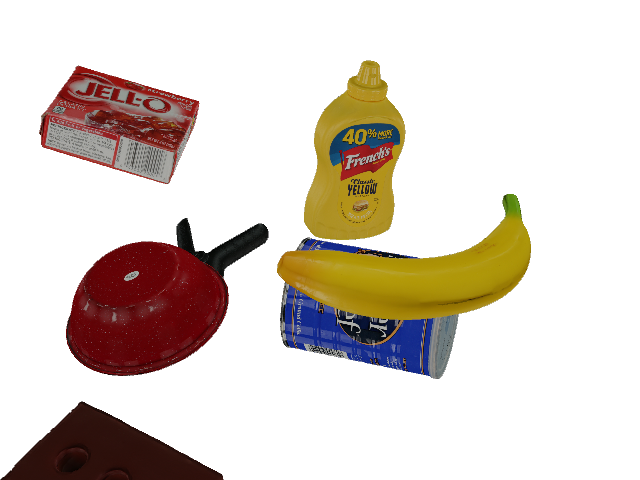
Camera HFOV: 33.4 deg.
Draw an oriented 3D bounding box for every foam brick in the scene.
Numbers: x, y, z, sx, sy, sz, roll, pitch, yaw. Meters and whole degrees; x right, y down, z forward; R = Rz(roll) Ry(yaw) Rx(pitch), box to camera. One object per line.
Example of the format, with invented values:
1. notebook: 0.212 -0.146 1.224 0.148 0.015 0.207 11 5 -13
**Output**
1. foam brick: -0.081 0.114 0.436 0.078 0.051 0.052 21 45 25

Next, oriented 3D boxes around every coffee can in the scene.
1. coffee can: 0.047 0.059 0.948 0.140 0.103 0.102 10 3 15

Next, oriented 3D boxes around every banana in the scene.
1. banana: 0.068 0.019 0.666 0.197 0.037 0.070 -13 48 -34

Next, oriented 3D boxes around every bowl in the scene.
1. bowl: -0.171 0.051 1.011 0.162 0.055 0.162 -8 40 7

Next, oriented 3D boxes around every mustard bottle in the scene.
1. mustard bottle: 0.040 -0.095 1.118 0.096 0.192 0.058 -4 31 -20

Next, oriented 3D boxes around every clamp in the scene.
1. clamp: -0.132 0.028 1.245 0.120 0.039 0.171 -6 38 19

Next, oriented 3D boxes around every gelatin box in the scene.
1. gelatin box: -0.132 -0.079 0.709 0.089 0.030 0.073 17 34 -3
